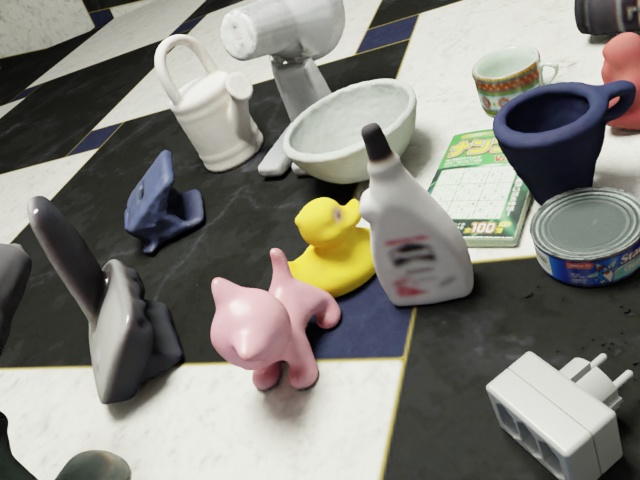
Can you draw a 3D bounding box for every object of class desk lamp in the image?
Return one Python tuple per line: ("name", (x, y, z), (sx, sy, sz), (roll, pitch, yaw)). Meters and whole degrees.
("desk lamp", (-0.036, -0.226, 0.755), (0.117, 0.214, 0.203), (-1, 43, 33))

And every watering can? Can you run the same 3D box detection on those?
("watering can", (-0.161, -0.206, 0.831), (0.172, 0.194, 0.101), (-10, 39, 24))

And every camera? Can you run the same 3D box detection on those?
("camera", (0.376, -0.298, 0.665), (0.136, 0.101, 0.143), (5, 46, 38))

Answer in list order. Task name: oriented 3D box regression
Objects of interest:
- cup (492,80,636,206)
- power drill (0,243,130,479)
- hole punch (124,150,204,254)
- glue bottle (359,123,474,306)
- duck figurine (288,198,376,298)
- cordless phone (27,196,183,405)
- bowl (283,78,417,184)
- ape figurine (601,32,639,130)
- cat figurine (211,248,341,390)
("cup", (0.218, -0.081, 0.500), (0.117, 0.095, 0.091), (-23, 35, 7))
("power drill", (-0.240, 0.147, 0.418), (0.075, 0.209, 0.230), (-3, 42, 32))
("hole punch", (-0.219, -0.053, 0.765), (0.101, 0.091, 0.108), (-28, 35, 0))
("glue bottle", (0.066, -0.018, 0.453), (0.078, 0.173, 0.037), (-14, 37, 19))
("duck figurine", (0.005, 0.002, 0.546), (0.104, 0.086, 0.077), (-30, 35, -3))
("cordless phone", (-0.223, 0.053, 0.548), (0.094, 0.185, 0.147), (-35, 35, -10))
("bowl", (0.044, -0.118, 0.684), (0.167, 0.075, 0.167), (-18, 36, 14))
("ape figurine", (0.293, -0.154, 0.545), (0.078, 0.092, 0.075), (-39, 36, -15))
("cat figurine", (-0.044, 0.063, 0.472), (0.067, 0.118, 0.128), (-7, 40, 27))
